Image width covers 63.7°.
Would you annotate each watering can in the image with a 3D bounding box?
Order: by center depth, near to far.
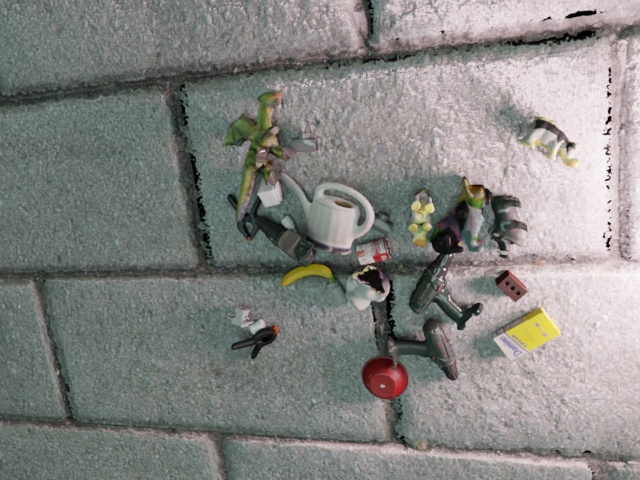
[{"bbox_3d":[0.005,-0.082,1.633,0.349,0.105,0.221,20,110,23],"label":"watering can"}]

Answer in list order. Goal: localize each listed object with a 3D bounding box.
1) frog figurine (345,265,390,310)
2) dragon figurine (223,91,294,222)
[{"bbox_3d":[0.148,0.162,1.665,0.137,0.126,0.155,15,141,-1],"label":"frog figurine"},{"bbox_3d":[-0.221,-0.283,1.619,0.246,0.121,0.407,41,103,38],"label":"dragon figurine"}]
